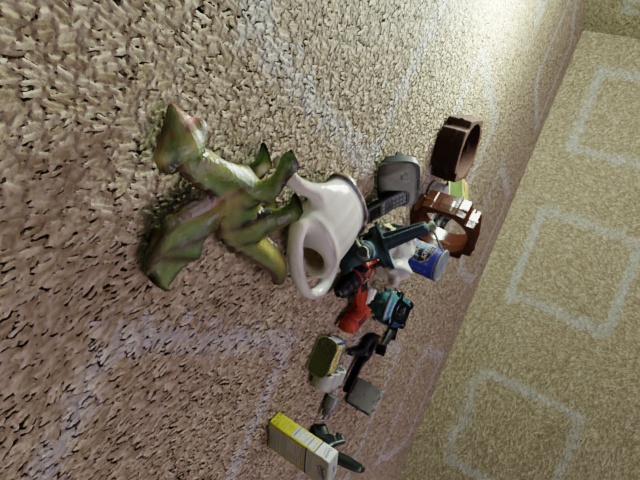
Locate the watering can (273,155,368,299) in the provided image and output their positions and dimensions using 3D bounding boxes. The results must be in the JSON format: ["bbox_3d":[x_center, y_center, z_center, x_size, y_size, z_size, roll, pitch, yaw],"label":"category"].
[{"bbox_3d":[0.003,-0.048,0.951,0.104,0.339,0.229,14,44,25],"label":"watering can"}]

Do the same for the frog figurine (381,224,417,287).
[{"bbox_3d":[0.201,0.041,1.379,0.123,0.158,0.138,19,16,31],"label":"frog figurine"}]

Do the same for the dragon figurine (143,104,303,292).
[{"bbox_3d":[-0.146,-0.015,0.747,0.245,0.400,0.124,-29,49,-28],"label":"dragon figurine"}]
